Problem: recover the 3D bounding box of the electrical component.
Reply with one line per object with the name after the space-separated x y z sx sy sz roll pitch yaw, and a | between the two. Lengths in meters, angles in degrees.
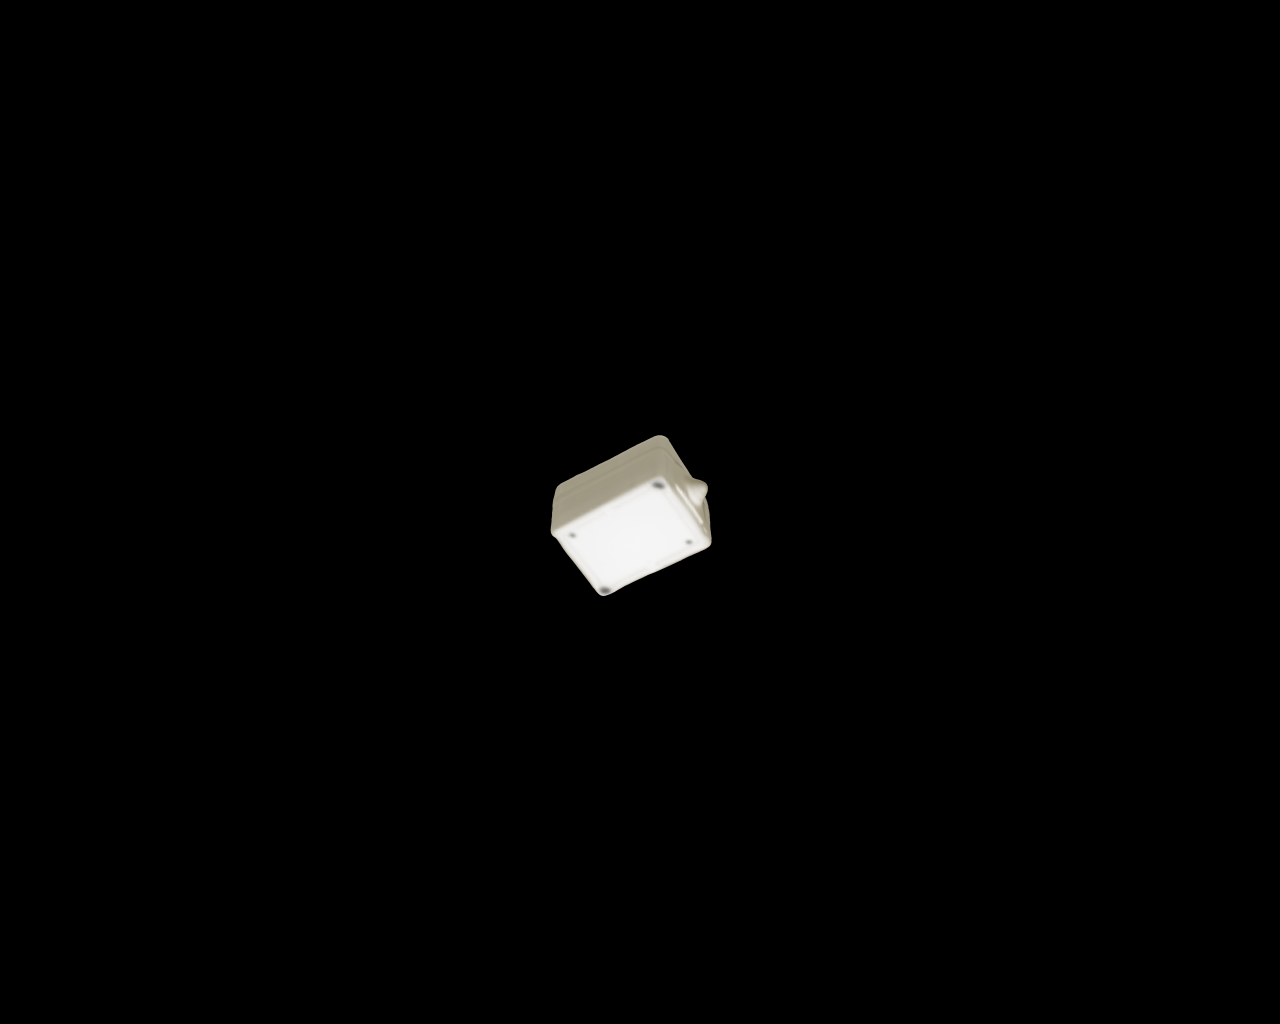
0.001 -0.003 0.650 0.096 0.061 0.061 -26 30 17 | electrical component
